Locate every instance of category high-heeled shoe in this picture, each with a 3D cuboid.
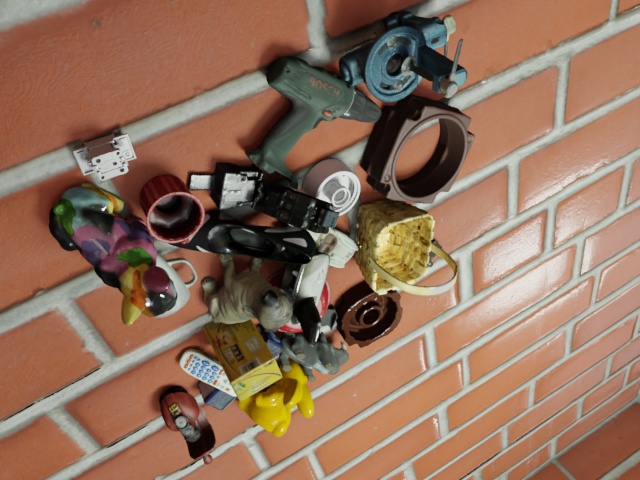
[{"bbox_3d":[-0.136,0.014,0.944,0.249,0.145,0.086,-12,128,-15],"label":"high-heeled shoe"}]

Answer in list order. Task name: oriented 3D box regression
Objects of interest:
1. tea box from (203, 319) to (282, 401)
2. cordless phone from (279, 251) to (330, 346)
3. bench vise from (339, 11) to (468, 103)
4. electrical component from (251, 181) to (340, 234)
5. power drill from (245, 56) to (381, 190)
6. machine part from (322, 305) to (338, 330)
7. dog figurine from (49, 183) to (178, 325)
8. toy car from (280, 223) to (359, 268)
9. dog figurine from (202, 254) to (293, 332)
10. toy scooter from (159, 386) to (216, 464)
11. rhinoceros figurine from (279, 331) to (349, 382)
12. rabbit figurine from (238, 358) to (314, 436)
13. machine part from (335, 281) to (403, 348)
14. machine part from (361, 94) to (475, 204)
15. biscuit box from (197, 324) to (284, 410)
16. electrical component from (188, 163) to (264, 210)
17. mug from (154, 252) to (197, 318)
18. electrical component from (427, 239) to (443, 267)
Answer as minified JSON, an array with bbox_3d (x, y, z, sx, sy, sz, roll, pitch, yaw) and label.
[{"bbox_3d":[-0.157,0.222,1.073,0.098,0.170,0.068,-26,130,-13],"label":"tea box"},{"bbox_3d":[-0.019,0.104,0.995,0.089,0.184,0.146,13,102,-14],"label":"cordless phone"},{"bbox_3d":[0.159,-0.288,0.863,0.224,0.241,0.128,-18,130,-19],"label":"bench vise"},{"bbox_3d":[-0.036,-0.055,0.952,0.115,0.134,0.058,-3,114,-70],"label":"electrical component"},{"bbox_3d":[-0.018,-0.192,0.931,0.232,0.086,0.207,25,109,-40],"label":"power drill"},{"bbox_3d":[-0.019,0.168,1.215,0.139,0.039,0.084,15,107,-37],"label":"machine part"},{"bbox_3d":[-0.303,0.027,0.809,0.108,0.219,0.191,-44,135,-3],"label":"dog figurine"},{"bbox_3d":[-0.002,-0.003,1.090,0.201,0.056,0.073,29,103,-43],"label":"toy car"},{"bbox_3d":[-0.137,0.130,1.007,0.121,0.191,0.172,0,122,-33],"label":"dog figurine"},{"bbox_3d":[-0.275,0.404,1.150,0.075,0.135,0.183,-30,131,-9],"label":"toy scooter"},{"bbox_3d":[-0.014,0.262,1.240,0.190,0.112,0.073,23,121,-32],"label":"rhinoceros figurine"},{"bbox_3d":[-0.087,0.350,1.241,0.121,0.163,0.173,37,79,-31],"label":"rabbit figurine"},{"bbox_3d":[0.115,0.175,1.293,0.179,0.056,0.179,-16,128,-22],"label":"machine part"},{"bbox_3d":[0.199,-0.177,1.076,0.201,0.087,0.201,4,120,-35],"label":"machine part"},{"bbox_3d":[-0.172,0.277,1.177,0.202,0.059,0.062,-44,132,2],"label":"biscuit box"},{"bbox_3d":[-0.163,-0.095,0.929,0.119,0.048,0.074,-1,120,-34],"label":"electrical component"},{"bbox_3d":[-0.278,0.067,0.949,0.109,0.081,0.107,-27,124,-8],"label":"mug"},{"bbox_3d":[0.264,0.028,1.307,0.063,0.021,0.094,-46,134,5],"label":"electrical component"}]
